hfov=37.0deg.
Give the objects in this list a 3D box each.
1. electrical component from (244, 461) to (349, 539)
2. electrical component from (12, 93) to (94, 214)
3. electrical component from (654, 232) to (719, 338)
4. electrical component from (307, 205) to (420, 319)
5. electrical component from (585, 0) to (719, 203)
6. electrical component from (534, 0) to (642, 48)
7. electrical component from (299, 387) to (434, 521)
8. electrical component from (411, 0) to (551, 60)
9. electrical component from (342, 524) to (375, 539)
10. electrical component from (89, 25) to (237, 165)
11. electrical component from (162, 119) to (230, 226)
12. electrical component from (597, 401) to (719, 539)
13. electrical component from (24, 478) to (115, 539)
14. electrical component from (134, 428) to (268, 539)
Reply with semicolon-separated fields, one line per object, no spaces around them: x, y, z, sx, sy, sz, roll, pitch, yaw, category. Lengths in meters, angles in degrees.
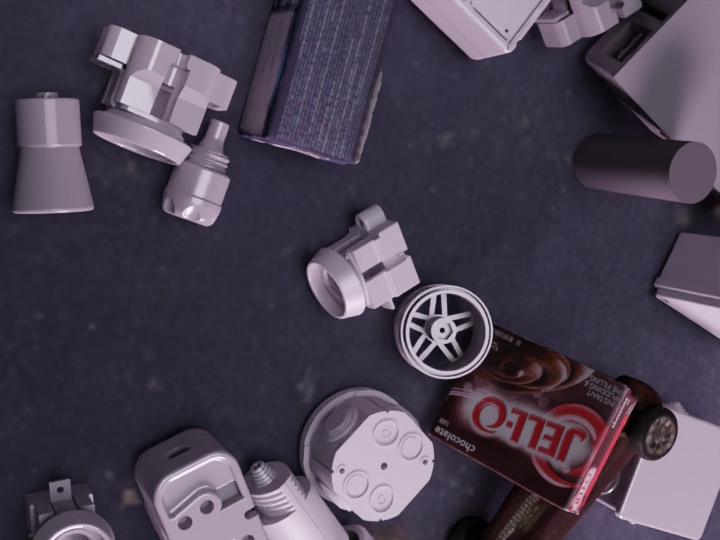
-0.046;0.155;0.694;0.043;0.043;0.081;-38;113;-15;electrical component
-0.171;-0.065;0.594;0.044;0.044;0.065;-5;97;-25;electrical component
0.297;0.022;0.801;0.109;0.109;0.056;29;84;-27;electrical component
0.000;0.000;0.688;0.055;0.048;0.066;-31;112;-26;electrical component
0.260;-0.125;0.765;0.186;0.060;0.105;39;101;-27;electrical component
0.149;-0.192;0.718;0.078;0.058;0.057;-34;115;-17;electrical component
0.005;0.121;0.708;0.080;0.051;0.080;-5;102;-25;electrical component
0.067;-0.187;0.680;0.096;0.061;0.061;40;81;-19;electrical component
-0.027;0.242;0.714;0.138;0.052;0.073;-43;115;-13;electrical component
-0.116;-0.095;0.606;0.078;0.058;0.057;22;87;-28;electrical component
-0.093;-0.059;0.637;0.035;0.035;0.061;20;89;-28;electrical component
0.230;0.149;0.825;0.100;0.048;0.099;21;90;-28;electrical component
-0.171;0.157;0.627;0.048;0.055;0.066;-7;102;-25;electrical component
-0.097;0.149;0.659;0.054;0.059;0.095;-25;109;-20;electrical component
